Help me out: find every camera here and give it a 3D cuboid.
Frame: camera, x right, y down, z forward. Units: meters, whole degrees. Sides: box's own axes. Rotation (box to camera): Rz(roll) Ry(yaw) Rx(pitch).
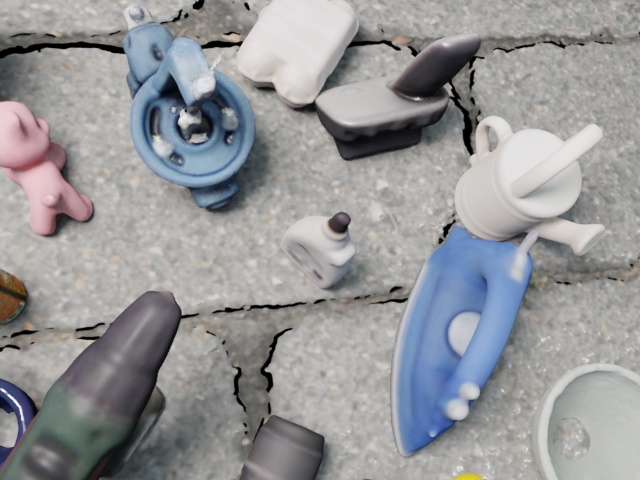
[{"bbox_3d":[-0.031,0.248,0.541,0.143,0.100,0.137,25,73,-5],"label":"camera"}]

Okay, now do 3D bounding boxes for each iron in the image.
[{"bbox_3d":[0.153,0.106,0.593,0.119,0.141,0.258,25,73,-5],"label":"iron"}]

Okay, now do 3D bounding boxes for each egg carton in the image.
[{"bbox_3d":[-0.026,-0.233,0.674,0.107,0.069,0.150,30,73,-4],"label":"egg carton"}]

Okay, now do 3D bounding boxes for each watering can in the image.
[{"bbox_3d":[0.237,-0.063,0.623,0.173,0.194,0.101,35,72,-2],"label":"watering can"}]

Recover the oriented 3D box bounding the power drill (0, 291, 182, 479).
[{"bbox_3d":[-0.187,0.151,0.475,0.075,0.208,0.230,32,73,-3],"label":"power drill"}]

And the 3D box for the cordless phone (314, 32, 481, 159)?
[{"bbox_3d":[0.080,-0.169,0.620,0.148,0.185,0.094,-19,81,-15],"label":"cordless phone"}]

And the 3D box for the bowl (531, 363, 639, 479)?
[{"bbox_3d":[0.298,0.221,0.631,0.167,0.074,0.167,3,76,-11],"label":"bowl"}]

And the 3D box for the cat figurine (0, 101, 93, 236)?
[{"bbox_3d":[-0.284,-0.078,0.557,0.067,0.117,0.128,-30,84,-17],"label":"cat figurine"}]

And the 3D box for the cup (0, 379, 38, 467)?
[{"bbox_3d":[-0.294,0.156,0.511,0.092,0.095,0.118,-14,80,-14],"label":"cup"}]

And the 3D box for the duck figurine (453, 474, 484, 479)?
[{"bbox_3d":[0.177,0.296,0.581,0.078,0.086,0.104,-23,82,-16],"label":"duck figurine"}]

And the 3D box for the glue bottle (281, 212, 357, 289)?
[{"bbox_3d":[0.005,0.002,0.570,0.037,0.173,0.078,-42,88,-17],"label":"glue bottle"}]

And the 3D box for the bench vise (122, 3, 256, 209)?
[{"bbox_3d":[-0.146,-0.142,0.548,0.207,0.219,0.122,45,72,1],"label":"bench vise"}]
